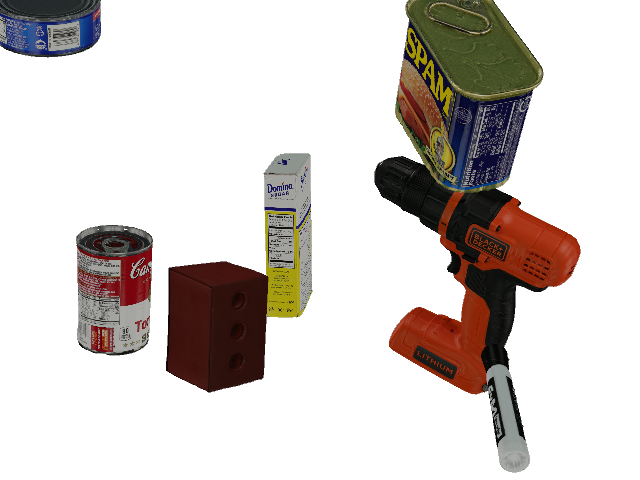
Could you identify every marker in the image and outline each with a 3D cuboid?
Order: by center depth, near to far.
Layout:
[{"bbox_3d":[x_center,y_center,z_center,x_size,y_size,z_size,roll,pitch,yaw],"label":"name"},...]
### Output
[{"bbox_3d":[0.123,0.108,0.715,0.020,0.020,0.121,0,29,2],"label":"marker"}]

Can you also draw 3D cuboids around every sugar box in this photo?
[{"bbox_3d":[-0.038,-0.007,1.251,0.048,0.176,0.093,0,19,9],"label":"sugar box"}]

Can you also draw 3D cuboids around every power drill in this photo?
[{"bbox_3d":[0.114,0.032,0.921,0.185,0.188,0.057,29,44,20],"label":"power drill"}]

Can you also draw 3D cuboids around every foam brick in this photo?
[{"bbox_3d":[-0.073,0.059,0.752,0.052,0.078,0.051,-9,17,-42],"label":"foam brick"}]

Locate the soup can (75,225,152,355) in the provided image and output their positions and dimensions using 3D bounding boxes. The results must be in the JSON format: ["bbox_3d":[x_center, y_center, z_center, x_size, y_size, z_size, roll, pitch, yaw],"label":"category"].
[{"bbox_3d":[-0.188,0.045,0.972,0.068,0.102,0.068,5,21,-2],"label":"soup can"}]

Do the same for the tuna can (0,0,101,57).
[{"bbox_3d":[-0.214,-0.176,0.834,0.086,0.034,0.086,4,35,-3],"label":"tuna can"}]

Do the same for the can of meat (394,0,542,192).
[{"bbox_3d":[0.086,-0.091,0.658,0.057,0.102,0.084,-12,-40,-15],"label":"can of meat"}]
